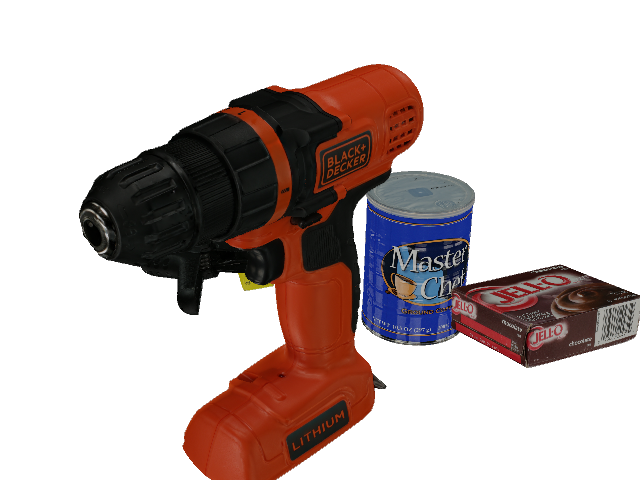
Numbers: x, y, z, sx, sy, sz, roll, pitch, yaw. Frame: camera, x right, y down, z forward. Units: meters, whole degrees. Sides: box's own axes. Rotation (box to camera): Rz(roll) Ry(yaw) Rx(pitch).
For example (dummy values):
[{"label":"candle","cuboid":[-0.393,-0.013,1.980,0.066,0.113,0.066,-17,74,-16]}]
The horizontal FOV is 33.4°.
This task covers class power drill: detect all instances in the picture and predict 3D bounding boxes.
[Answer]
[{"label":"power drill","cuboid":[-0.026,0.023,0.491,0.057,0.188,0.184,30,40,35]}]

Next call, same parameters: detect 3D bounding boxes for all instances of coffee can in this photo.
[{"label":"coffee can","cuboid":[0.093,0.016,1.035,0.103,0.140,0.103,1,25,-1]}]

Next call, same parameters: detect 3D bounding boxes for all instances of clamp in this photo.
[{"label":"clamp","cuboid":[-0.118,0.022,1.026,0.210,0.036,0.164,13,22,41]}]

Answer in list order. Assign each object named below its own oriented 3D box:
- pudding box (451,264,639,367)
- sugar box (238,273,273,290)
[{"label":"pudding box","cuboid":[0.168,0.054,0.801,0.113,0.039,0.090,-8,20,-29]},{"label":"sugar box","cuboid":[-0.089,-0.036,1.329,0.048,0.176,0.093,-9,24,-10]}]
